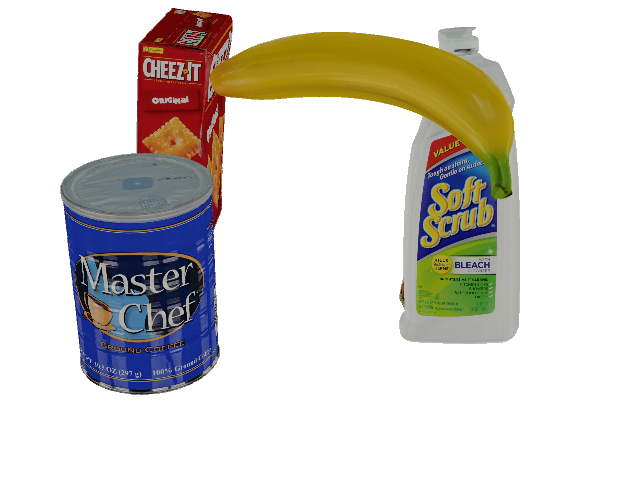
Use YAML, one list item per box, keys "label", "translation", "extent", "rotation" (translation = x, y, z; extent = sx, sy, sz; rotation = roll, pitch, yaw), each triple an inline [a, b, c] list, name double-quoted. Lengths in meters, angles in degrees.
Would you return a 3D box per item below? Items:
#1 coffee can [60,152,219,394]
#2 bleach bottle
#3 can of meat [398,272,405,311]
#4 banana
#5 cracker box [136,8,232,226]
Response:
- label: "coffee can"
  translation: [-0.124, 0.022, 0.753]
  extent: [0.103, 0.140, 0.103]
  rotation: [0, 27, 0]
- label: "bleach bottle"
  translation: [0.109, -0.044, 0.864]
  extent: [0.103, 0.251, 0.068]
  rotation: [0, 15, 16]
- label: "can of meat"
  translation: [0.122, 0.039, 1.143]
  extent: [0.057, 0.084, 0.102]
  rotation: [7, 18, -8]
- label: "banana"
  translation: [0.031, -0.086, 0.602]
  extent: [0.198, 0.069, 0.037]
  rotation: [22, -30, 26]
- label: "cracker box"
  translation: [-0.132, -0.105, 1.049]
  extent: [0.072, 0.214, 0.164]
  rotation: [6, 23, 0]
